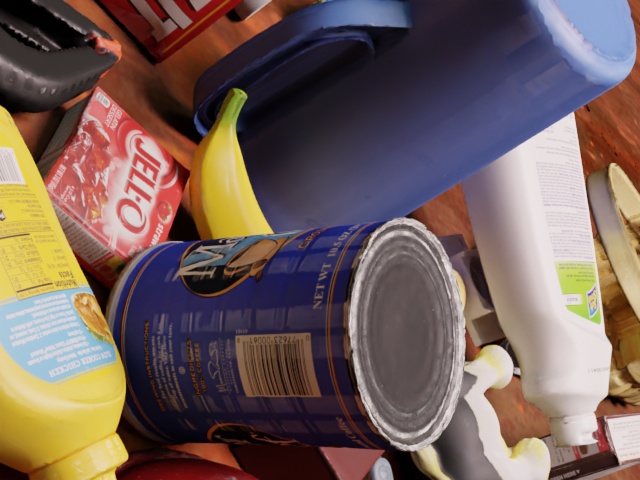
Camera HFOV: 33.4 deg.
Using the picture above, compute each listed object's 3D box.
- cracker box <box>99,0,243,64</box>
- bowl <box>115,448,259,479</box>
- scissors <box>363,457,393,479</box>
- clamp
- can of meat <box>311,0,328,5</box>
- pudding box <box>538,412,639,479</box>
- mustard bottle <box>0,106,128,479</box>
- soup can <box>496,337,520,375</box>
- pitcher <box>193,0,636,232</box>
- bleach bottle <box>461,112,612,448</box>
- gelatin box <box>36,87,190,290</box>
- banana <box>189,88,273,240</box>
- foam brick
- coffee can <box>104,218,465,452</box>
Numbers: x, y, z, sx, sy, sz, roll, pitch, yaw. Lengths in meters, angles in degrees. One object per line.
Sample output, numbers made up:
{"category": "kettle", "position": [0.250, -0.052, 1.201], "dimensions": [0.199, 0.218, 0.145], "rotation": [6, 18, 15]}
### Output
{"category": "cracker box", "position": [-0.103, -0.229, 0.602], "dimensions": [0.213, 0.164, 0.072], "rotation": [47, 37, -20]}
{"category": "bowl", "position": [-0.043, 0.164, 0.481], "dimensions": [0.162, 0.055, 0.162], "rotation": [34, 41, -35]}
{"category": "scissors", "position": [0.047, 0.156, 0.646], "dimensions": [0.096, 0.016, 0.201], "rotation": [34, 40, -37]}
{"category": "clamp", "position": [-0.178, -0.102, 0.513], "dimensions": [0.209, 0.036, 0.164], "rotation": [18, 43, -49]}
{"category": "can of meat", "position": [0.035, -0.152, 0.832], "dimensions": [0.084, 0.058, 0.101], "rotation": [58, 32, 0]}
{"category": "pudding box", "position": [0.199, 0.155, 0.784], "dimensions": [0.113, 0.090, 0.039], "rotation": [4, 63, -52]}
{"category": "mustard bottle", "position": [-0.131, 0.034, 0.455], "dimensions": [0.191, 0.058, 0.096], "rotation": [64, 16, 5]}
{"category": "soup can", "position": [0.170, 0.048, 0.848], "dimensions": [0.068, 0.069, 0.102], "rotation": [35, 40, -34]}
{"category": "pitcher", "position": [0.051, -0.092, 0.633], "dimensions": [0.145, 0.243, 0.149], "rotation": [57, 40, -5]}
{"category": "bleach bottle", "position": [0.146, 0.014, 0.722], "dimensions": [0.102, 0.068, 0.251], "rotation": [1, 77, -45]}
{"category": "gelatin box", "position": [-0.110, -0.027, 0.559], "dimensions": [0.073, 0.030, 0.089], "rotation": [44, 37, -25]}
{"category": "banana", "position": [-0.021, 0.008, 0.622], "dimensions": [0.197, 0.069, 0.037], "rotation": [56, 2, -32]}
{"category": "foam brick", "position": [0.000, 0.108, 0.586], "dimensions": [0.053, 0.051, 0.078], "rotation": [58, 32, -2]}
{"category": "coffee can", "position": [-0.017, 0.046, 0.504], "dimensions": [0.102, 0.141, 0.103], "rotation": [12, 75, -55]}
